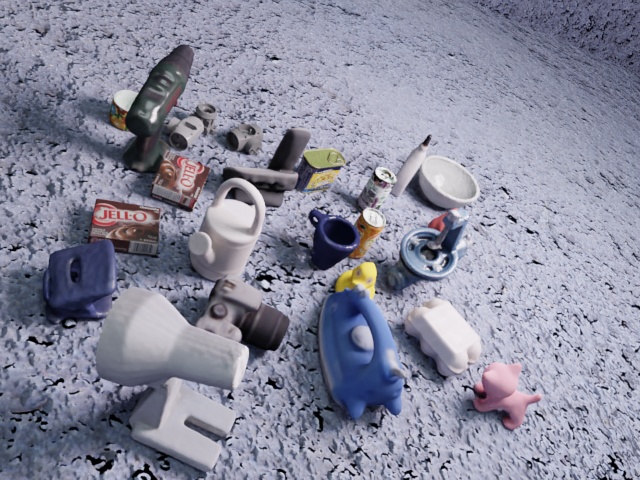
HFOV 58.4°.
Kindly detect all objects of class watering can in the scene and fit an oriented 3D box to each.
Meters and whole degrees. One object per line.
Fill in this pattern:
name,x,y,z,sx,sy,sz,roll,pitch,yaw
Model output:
watering can,-0.153,-0.018,0.976,0.101,0.194,0.173,24,42,-7

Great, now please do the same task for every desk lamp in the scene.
desk lamp,-0.188,0.178,0.748,0.203,0.213,0.118,27,41,-4

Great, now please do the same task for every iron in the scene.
iron,0.072,0.162,0.970,0.119,0.141,0.258,3,48,-27

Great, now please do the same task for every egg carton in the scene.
egg carton,0.236,0.185,1.098,0.107,0.069,0.150,-20,62,-42

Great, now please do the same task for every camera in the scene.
camera,-0.122,0.133,0.917,0.137,0.100,0.143,25,42,-6

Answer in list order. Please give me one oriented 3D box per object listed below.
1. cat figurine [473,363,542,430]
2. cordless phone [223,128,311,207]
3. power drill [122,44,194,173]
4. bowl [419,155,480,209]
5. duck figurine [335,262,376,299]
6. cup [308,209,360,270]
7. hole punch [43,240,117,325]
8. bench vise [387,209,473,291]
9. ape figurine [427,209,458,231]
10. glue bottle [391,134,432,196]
cat figurine,0.337,0.270,1.036,0.128,0.117,0.067,28,41,-3
cordless phone,-0.105,-0.161,1.151,0.148,0.185,0.094,-2,50,-31
power drill,-0.310,-0.242,1.093,0.076,0.208,0.229,22,42,-9
bowl,0.314,-0.134,1.451,0.168,0.074,0.167,16,43,-16
duck figurine,0.080,0.076,1.101,0.077,0.086,0.105,35,41,5
cup,0.010,0.004,1.124,0.117,0.095,0.092,43,43,13
hole punch,-0.359,0.060,0.857,0.101,0.091,0.108,3,48,-28
bench vise,0.247,-0.001,1.172,0.121,0.219,0.208,40,42,11
ape figurine,0.298,-0.034,1.331,0.076,0.092,0.078,42,43,13
glue bottle,0.224,-0.186,1.375,0.037,0.173,0.078,33,41,3
